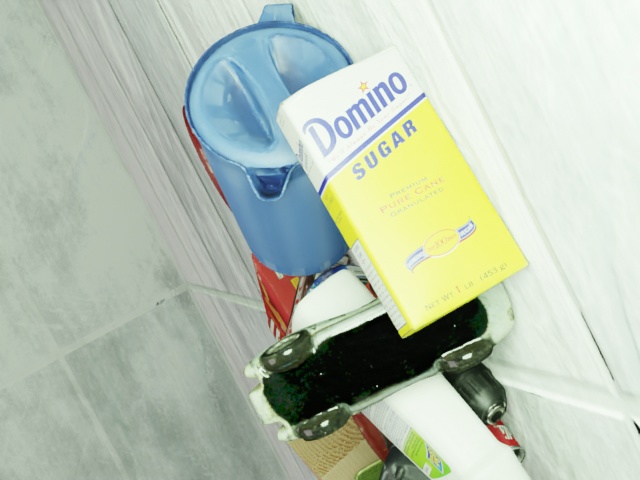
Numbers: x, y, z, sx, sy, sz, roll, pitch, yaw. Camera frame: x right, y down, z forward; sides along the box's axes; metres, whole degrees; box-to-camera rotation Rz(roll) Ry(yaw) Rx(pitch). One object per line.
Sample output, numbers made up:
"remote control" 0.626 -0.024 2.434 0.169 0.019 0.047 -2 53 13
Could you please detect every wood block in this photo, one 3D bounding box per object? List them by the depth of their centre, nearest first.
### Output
"wood block" 0.054 0.290 1.314 0.090 0.090 0.206 37 165 48

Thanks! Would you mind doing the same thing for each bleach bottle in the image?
"bleach bottle" 0.081 0.139 0.833 0.251 0.068 0.102 46 162 21

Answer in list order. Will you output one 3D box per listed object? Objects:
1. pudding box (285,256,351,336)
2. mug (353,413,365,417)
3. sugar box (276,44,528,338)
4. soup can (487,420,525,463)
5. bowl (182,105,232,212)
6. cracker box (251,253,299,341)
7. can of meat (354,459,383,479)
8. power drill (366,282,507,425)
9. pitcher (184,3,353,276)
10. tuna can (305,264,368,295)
"pudding box" -0.005 0.069 1.160 0.090 0.039 0.113 165 122 -77
"mug" 0.052 0.106 1.000 0.081 0.117 0.093 -85 2 -54
"sugar box" 0.053 -0.034 0.714 0.176 0.093 0.048 60 167 7
"soup can" 0.121 0.163 0.927 0.102 0.068 0.068 54 166 33
"bowl" -0.106 -0.102 1.293 0.162 0.055 0.162 57 167 20
"cracker box" -0.013 0.110 1.344 0.164 0.072 0.214 56 167 26
"can of meat" 0.097 0.294 1.234 0.057 0.102 0.084 39 152 61
"power drill" 0.079 0.044 0.861 0.185 0.057 0.187 45 158 45
"pitcher" -0.027 -0.073 0.912 0.145 0.149 0.243 41 164 21
"tuna can" 0.026 0.068 1.061 0.034 0.086 0.086 47 161 55
